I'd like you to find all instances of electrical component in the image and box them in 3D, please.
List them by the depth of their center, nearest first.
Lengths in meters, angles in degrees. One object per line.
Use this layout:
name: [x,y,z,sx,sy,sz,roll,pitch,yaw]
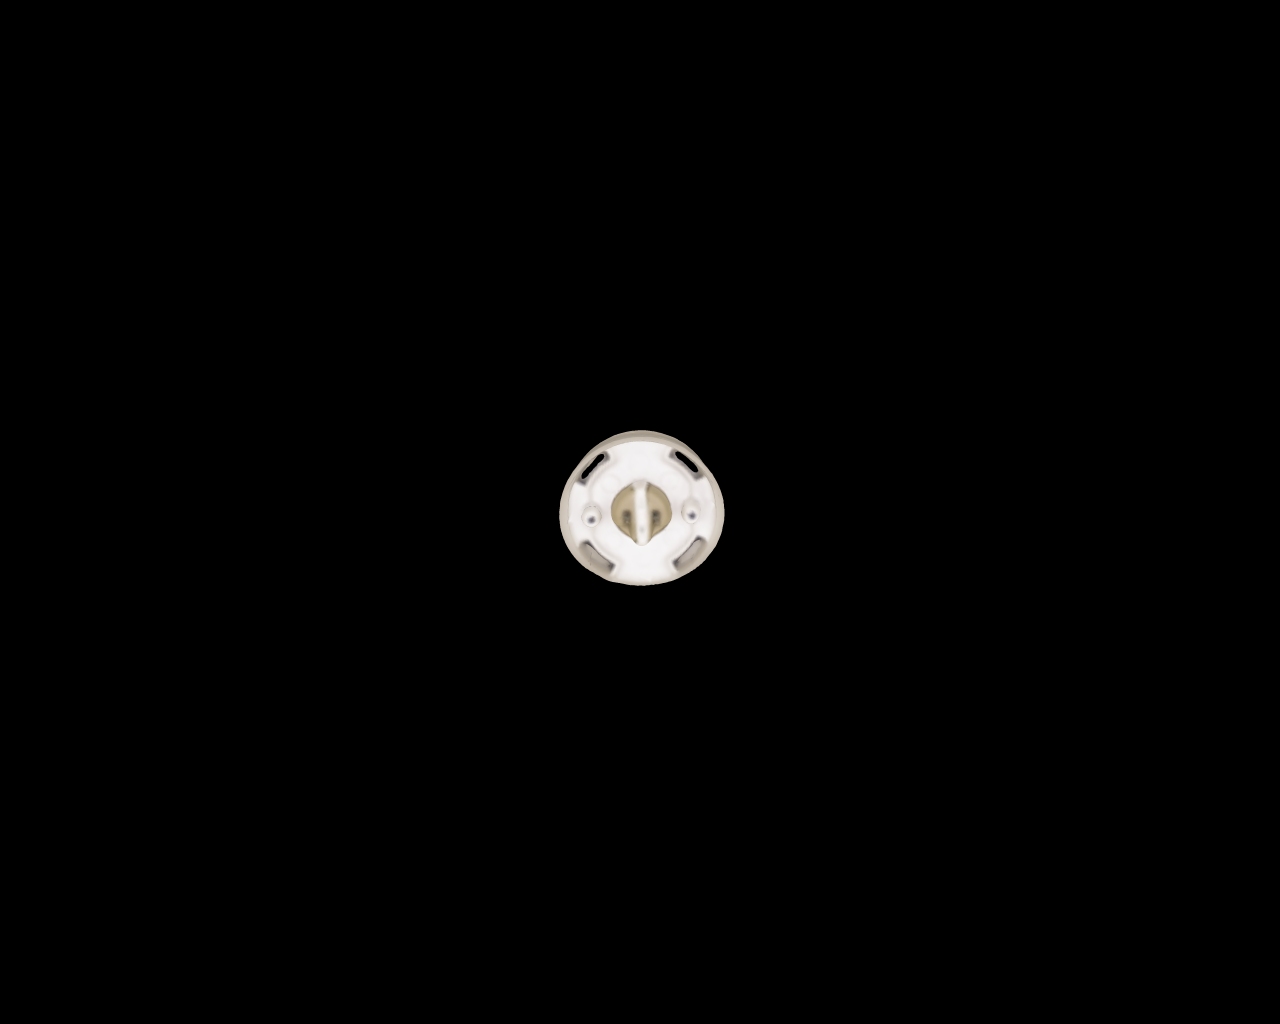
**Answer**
electrical component: [0.001,-0.003,0.650,0.099,0.099,0.064,0,16,0]
